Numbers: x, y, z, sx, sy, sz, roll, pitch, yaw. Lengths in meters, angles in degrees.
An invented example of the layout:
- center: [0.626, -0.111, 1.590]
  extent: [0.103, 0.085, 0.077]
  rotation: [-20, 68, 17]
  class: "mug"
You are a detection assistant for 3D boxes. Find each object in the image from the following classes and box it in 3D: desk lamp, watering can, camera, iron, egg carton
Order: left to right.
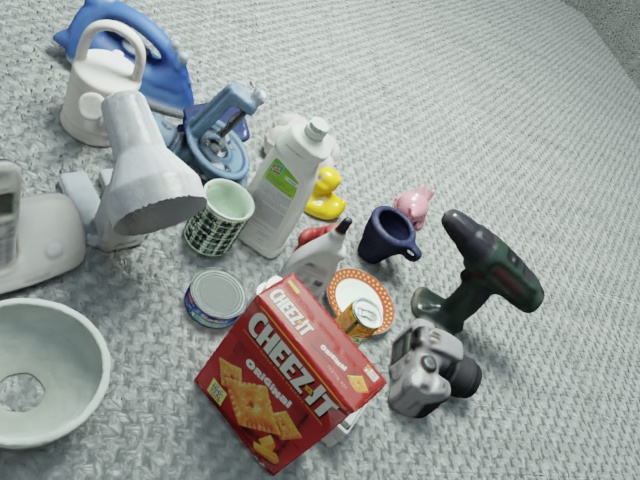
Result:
- center: [-0.321, -0.237, 0.862]
  extent: [0.101, 0.193, 0.172]
  rotation: [1, 54, -34]
  class: "watering can"
- center: [-0.252, -0.074, 0.753]
  extent: [0.118, 0.213, 0.203]
  rotation: [-14, 63, -41]
  class: "desk lamp"
- center: [-0.311, -0.328, 0.989]
  extent: [0.259, 0.141, 0.118]
  rotation: [29, 43, -11]
  class: "iron"
- center: [-0.032, -0.177, 1.105]
  extent: [0.150, 0.069, 0.107]
  rotation: [31, 42, -8]
  class: "egg carton"
- center: [0.190, 0.206, 0.900]
  extent: [0.137, 0.100, 0.143]
  rotation: [27, 43, -12]
  class: "camera"

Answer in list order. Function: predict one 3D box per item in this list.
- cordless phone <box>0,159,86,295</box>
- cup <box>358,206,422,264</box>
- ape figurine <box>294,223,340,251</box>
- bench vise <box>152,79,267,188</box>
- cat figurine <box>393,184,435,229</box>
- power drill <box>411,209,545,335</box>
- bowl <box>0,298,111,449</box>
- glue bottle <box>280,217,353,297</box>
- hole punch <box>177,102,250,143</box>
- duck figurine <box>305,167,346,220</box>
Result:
- center: [-0.343, -0.027, 0.669]
  extent: [0.094, 0.185, 0.148]
  rotation: [50, 43, 13]
  class: "cordless phone"
- center: [0.121, 0.009, 1.030]
  extent: [0.117, 0.094, 0.092]
  rotation: [46, 42, 9]
  class: "cup"
- center: [0.009, 0.003, 0.958]
  extent: [0.076, 0.092, 0.077]
  rotation: [-16, 64, -42]
  class: "ape figurine"
- center: [-0.183, -0.158, 0.871]
  extent: [0.208, 0.219, 0.121]
  rotation: [4, 52, -32]
  class: "bench vise"
- center: [0.184, -0.066, 1.122]
  extent: [0.067, 0.117, 0.128]
  rotation: [49, 43, 12]
  class: "cat figurine"
- center: [0.253, 0.070, 0.983]
  extent: [0.230, 0.208, 0.076]
  rotation: [31, 42, -8]
  class: "power drill"
- center: [-0.317, 0.151, 0.615]
  extent: [0.168, 0.074, 0.167]
  rotation: [19, 45, -20]
  class: "bowl"
- center: [0.004, 0.022, 0.879]
  extent: [0.078, 0.173, 0.037]
  rotation: [24, 44, -15]
  class: "glue bottle"
- center: [-0.185, -0.189, 0.993]
  extent: [0.101, 0.091, 0.108]
  rotation: [-2, 55, -36]
  class: "hole punch"
- center: [0.009, -0.093, 1.047]
  extent: [0.105, 0.086, 0.077]
  rotation: [32, 42, -7]
  class: "duck figurine"
